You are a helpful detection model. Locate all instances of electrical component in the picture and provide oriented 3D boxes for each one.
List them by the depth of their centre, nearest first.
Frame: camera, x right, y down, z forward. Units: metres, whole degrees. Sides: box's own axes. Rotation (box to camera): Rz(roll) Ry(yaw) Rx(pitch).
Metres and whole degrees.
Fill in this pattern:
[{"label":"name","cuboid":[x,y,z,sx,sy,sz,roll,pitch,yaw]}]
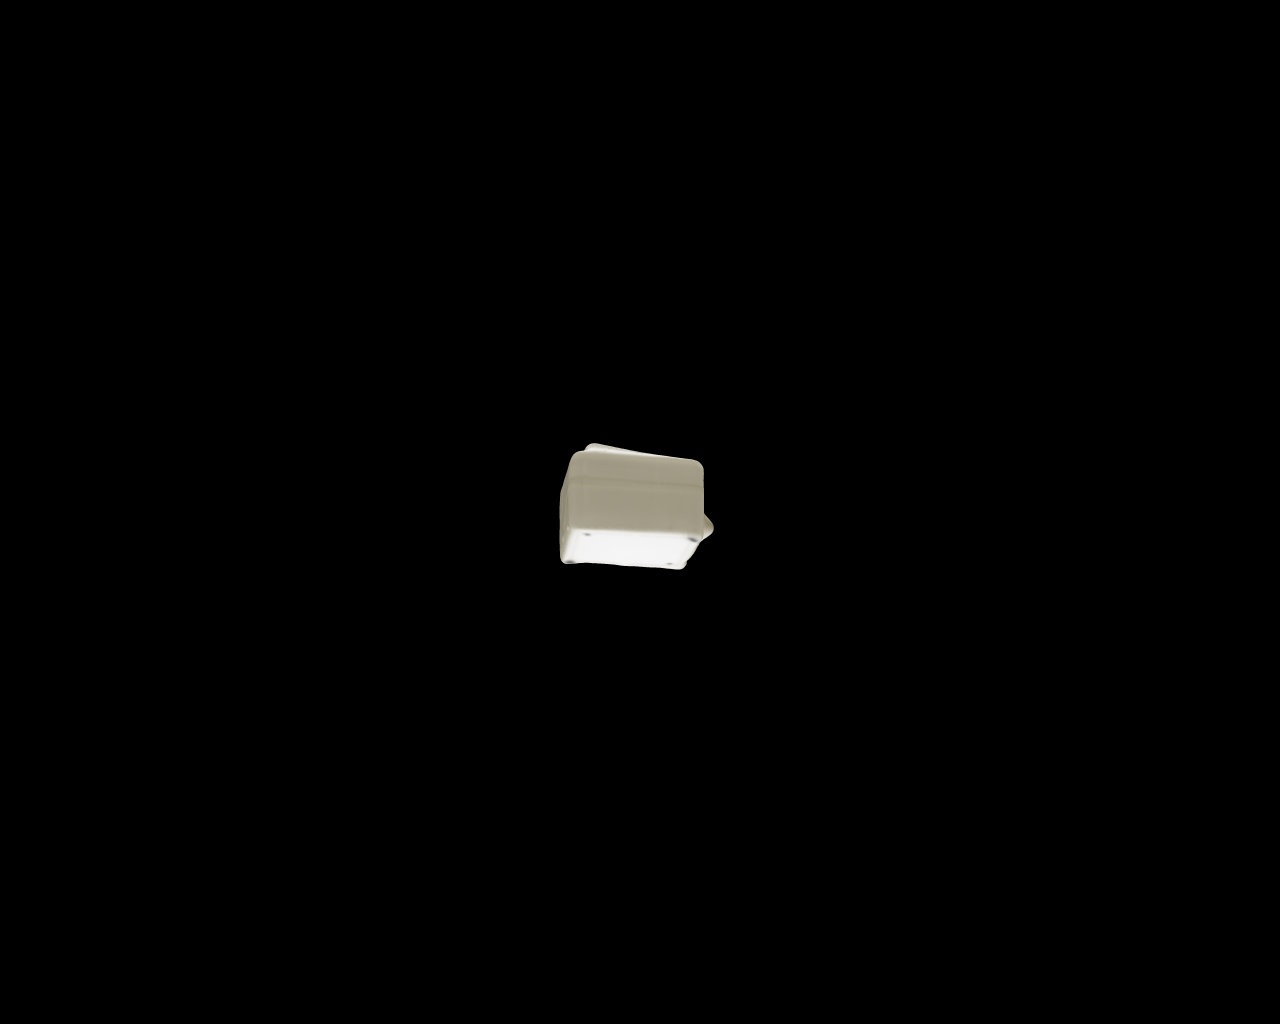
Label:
[{"label":"electrical component","cuboid":[0.001,-0.003,0.650,0.096,0.061,0.061,4,-24,-9]}]
